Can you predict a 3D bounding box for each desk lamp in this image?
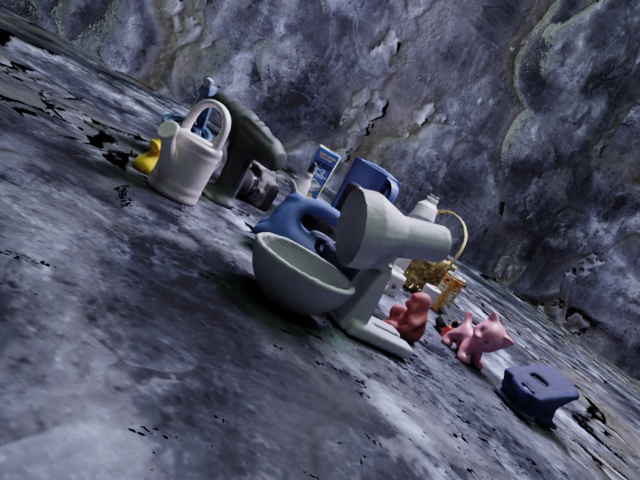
[{"bbox_3d":[0.097,0.047,0.896,0.204,0.213,0.117,27,10,-22],"label":"desk lamp"}]

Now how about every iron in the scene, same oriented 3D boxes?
[{"bbox_3d":[0.010,0.004,1.074,0.258,0.141,0.118,30,9,-5],"label":"iron"}]

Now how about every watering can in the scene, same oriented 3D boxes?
[{"bbox_3d":[-0.234,-0.169,1.057,0.101,0.194,0.173,31,9,0],"label":"watering can"}]

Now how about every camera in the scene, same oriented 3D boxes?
[{"bbox_3d":[-0.186,-0.157,1.437,0.142,0.101,0.137,37,11,36],"label":"camera"}]

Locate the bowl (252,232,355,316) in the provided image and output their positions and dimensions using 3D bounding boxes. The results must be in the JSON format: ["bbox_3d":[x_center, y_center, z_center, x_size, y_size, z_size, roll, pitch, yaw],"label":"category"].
[{"bbox_3d":[-0.036,0.061,0.836,0.167,0.074,0.167,30,9,-5],"label":"bowl"}]

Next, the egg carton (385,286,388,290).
[{"bbox_3d":[0.075,0.061,1.203,0.150,0.069,0.107,32,9,5],"label":"egg carton"}]

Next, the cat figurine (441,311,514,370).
[{"bbox_3d":[0.318,0.189,1.138,0.067,0.117,0.127,26,10,-26],"label":"cat figurine"}]

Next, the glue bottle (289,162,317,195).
[{"bbox_3d":[-0.054,-0.114,1.398,0.037,0.173,0.078,28,9,-13],"label":"glue bottle"}]

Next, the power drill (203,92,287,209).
[{"bbox_3d":[-0.190,-0.187,1.243,0.229,0.208,0.076,34,10,20],"label":"power drill"}]

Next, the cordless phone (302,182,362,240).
[{"bbox_3d":[0.020,-0.061,1.314,0.147,0.185,0.094,37,11,34],"label":"cordless phone"}]

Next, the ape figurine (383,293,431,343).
[{"bbox_3d":[0.165,0.134,1.028,0.076,0.092,0.078,30,9,-7],"label":"ape figurine"}]

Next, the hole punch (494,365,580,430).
[{"bbox_3d":[0.384,0.267,1.014,0.101,0.091,0.108,26,10,-26],"label":"hole punch"}]

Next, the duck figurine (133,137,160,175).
[{"bbox_3d":[-0.316,-0.172,1.150,0.077,0.086,0.105,33,10,17],"label":"duck figurine"}]

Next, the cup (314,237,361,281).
[{"bbox_3d":[0.018,0.055,0.973,0.117,0.095,0.092,36,11,32],"label":"cup"}]

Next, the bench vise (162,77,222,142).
[{"bbox_3d":[-0.307,-0.286,1.367,0.122,0.219,0.207,28,10,-18],"label":"bench vise"}]
